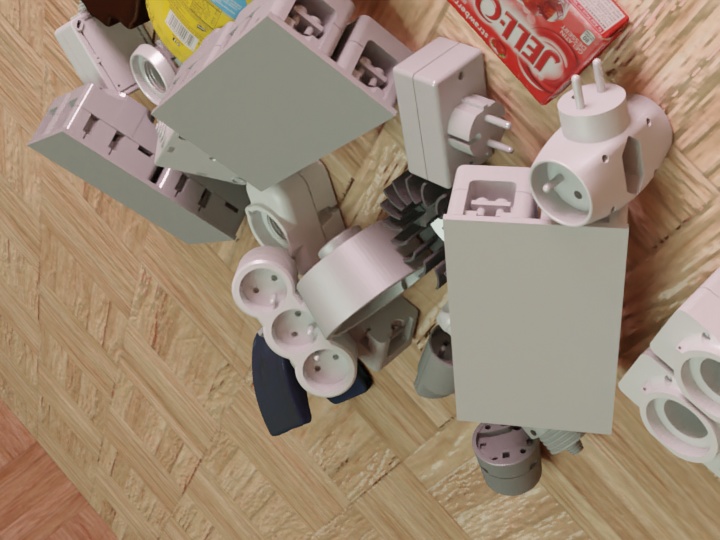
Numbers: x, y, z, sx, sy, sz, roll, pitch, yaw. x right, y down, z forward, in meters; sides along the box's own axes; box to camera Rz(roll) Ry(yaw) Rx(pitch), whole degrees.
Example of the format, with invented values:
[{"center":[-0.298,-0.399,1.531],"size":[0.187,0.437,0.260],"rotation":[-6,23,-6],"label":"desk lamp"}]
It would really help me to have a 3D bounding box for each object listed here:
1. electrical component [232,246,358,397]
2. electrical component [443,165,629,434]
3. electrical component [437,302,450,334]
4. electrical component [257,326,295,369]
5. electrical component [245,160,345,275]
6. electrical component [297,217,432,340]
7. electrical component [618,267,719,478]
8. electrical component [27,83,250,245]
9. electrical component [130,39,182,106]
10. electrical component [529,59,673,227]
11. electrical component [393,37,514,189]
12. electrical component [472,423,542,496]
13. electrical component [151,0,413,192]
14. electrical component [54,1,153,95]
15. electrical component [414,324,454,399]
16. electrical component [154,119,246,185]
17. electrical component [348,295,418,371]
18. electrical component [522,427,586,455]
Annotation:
[{"center":[-0.053,0.038,0.916],"size":[0.138,0.052,0.073],"rotation":[53,-168,-16],"label":"electrical component"},{"center":[0.115,0.020,0.697],"size":[0.105,0.060,0.186],"rotation":[4,134,13],"label":"electrical component"},{"center":[0.091,0.047,0.842],"size":[0.061,0.035,0.035],"rotation":[43,151,13],"label":"electrical component"},{"center":[-0.050,0.063,0.987],"size":[0.081,0.042,0.063],"rotation":[27,-157,-54],"label":"electrical component"},{"center":[-0.056,-0.046,0.925],"size":[0.054,0.059,0.095],"rotation":[22,140,43],"label":"electrical component"},{"center":[0.000,0.000,0.850],"size":[0.060,0.108,0.108],"rotation":[54,153,7],"label":"electrical component"},{"center":[0.253,0.097,0.633],"size":[0.186,0.060,0.105],"rotation":[43,151,16],"label":"electrical component"},{"center":[-0.202,-0.098,1.010],"size":[0.186,0.060,0.105],"rotation":[33,162,-28],"label":"electrical component"},{"center":[-0.160,-0.176,0.928],"size":[0.078,0.057,0.058],"rotation":[58,151,-13],"label":"electrical component"},{"center":[0.131,-0.076,0.593],"size":[0.043,0.077,0.079],"rotation":[21,140,44],"label":"electrical component"},{"center":[0.069,-0.096,0.694],"size":[0.076,0.047,0.083],"rotation":[28,144,37],"label":"electrical component"},{"center":[0.125,0.155,0.899],"size":[0.055,0.055,0.047],"rotation":[26,147,39],"label":"electrical component"},{"center":[-0.057,-0.133,0.769],"size":[0.105,0.060,0.186],"rotation":[35,151,-22],"label":"electrical component"},{"center":[-0.237,-0.208,1.000],"size":[0.061,0.062,0.096],"rotation":[-1,122,56],"label":"electrical component"},{"center":[0.071,0.081,0.902],"size":[0.043,0.043,0.081],"rotation":[42,151,17],"label":"electrical component"},{"center":[-0.121,-0.114,0.904],"size":[0.100,0.048,0.100],"rotation":[11,160,-20],"label":"electrical component"},{"center":[0.001,0.039,0.949],"size":[0.089,0.050,0.055],"rotation":[40,150,21],"label":"electrical component"},{"center":[0.142,0.109,0.829],"size":[0.081,0.043,0.043],"rotation":[50,152,3],"label":"electrical component"}]
